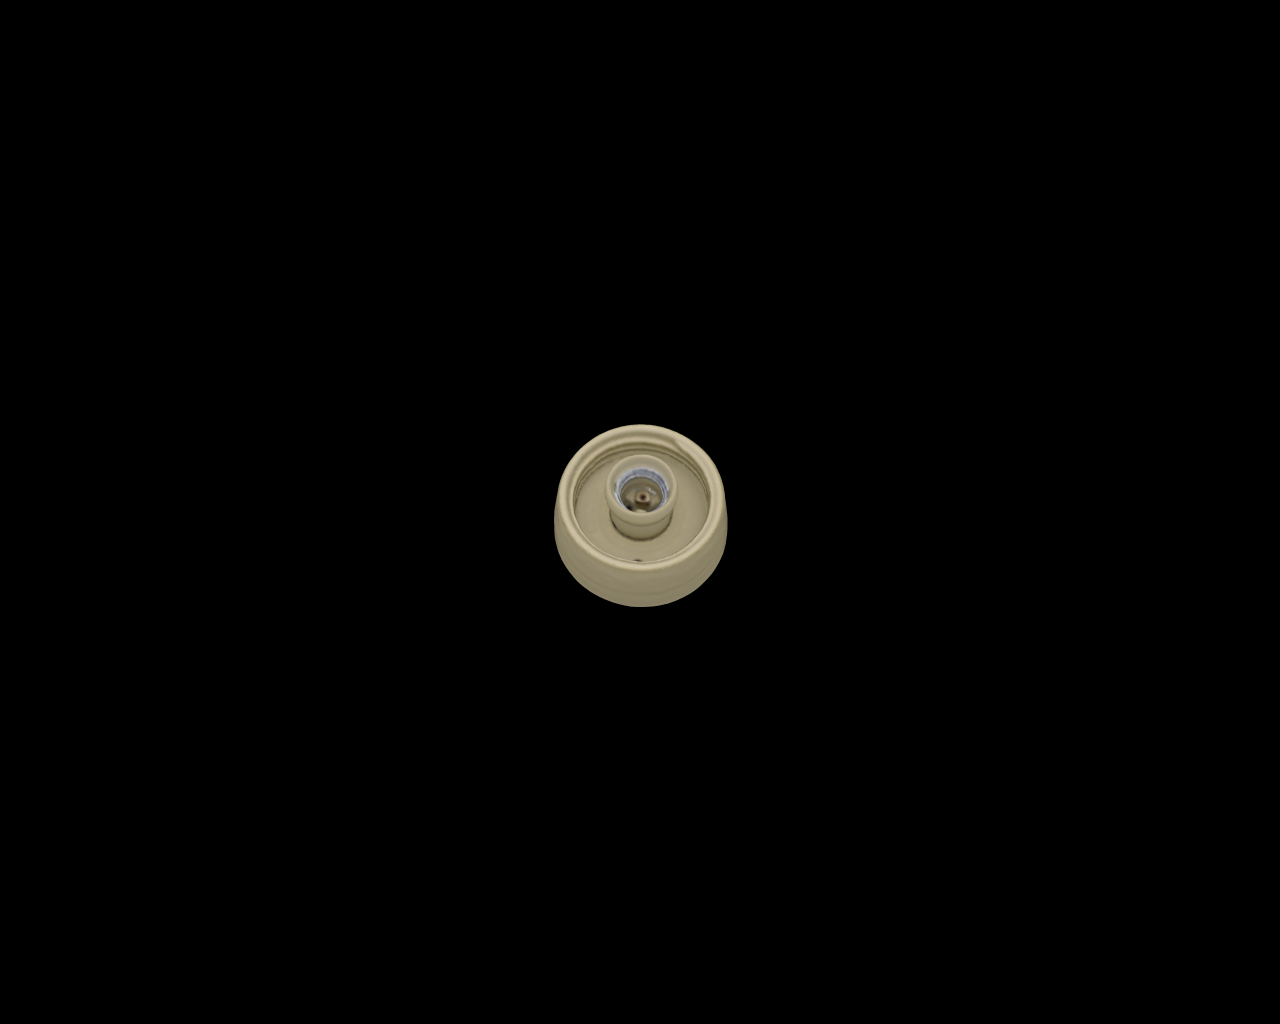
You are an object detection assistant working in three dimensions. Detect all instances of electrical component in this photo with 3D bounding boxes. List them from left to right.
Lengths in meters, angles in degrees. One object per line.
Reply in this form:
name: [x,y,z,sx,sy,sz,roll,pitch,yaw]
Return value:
electrical component: [0.001,-0.003,0.650,0.108,0.108,0.060,0,-27,0]
